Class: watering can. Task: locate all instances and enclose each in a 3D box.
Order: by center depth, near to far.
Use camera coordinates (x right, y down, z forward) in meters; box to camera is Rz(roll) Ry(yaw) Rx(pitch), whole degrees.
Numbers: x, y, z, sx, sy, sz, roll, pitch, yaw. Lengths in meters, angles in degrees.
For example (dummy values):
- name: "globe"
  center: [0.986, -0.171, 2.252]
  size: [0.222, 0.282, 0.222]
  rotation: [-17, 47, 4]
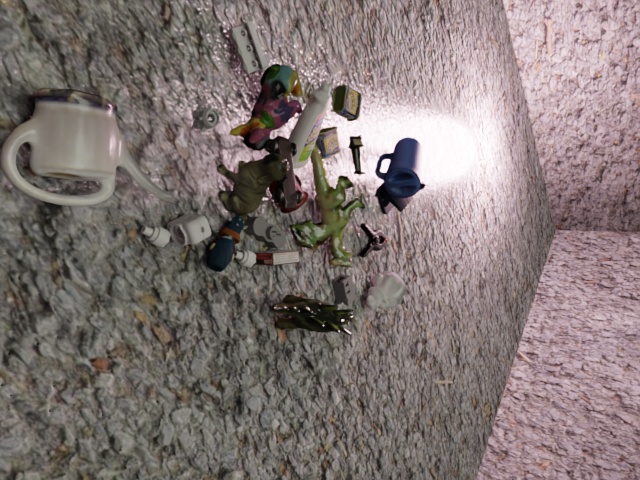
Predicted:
- name: "watering can"
  center: [-0.443, -0.178, 1.027]
  size: [0.348, 0.104, 0.224]
  rotation: [1, 90, -49]

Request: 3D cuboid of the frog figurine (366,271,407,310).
- name: "frog figurine"
  center: [0.230, 0.184, 1.862]
  size: [0.160, 0.120, 0.139]
  rotation: [-6, 63, -42]

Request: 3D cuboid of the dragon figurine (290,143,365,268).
- name: "dragon figurine"
  center: [0.005, -0.080, 1.598]
  size: [0.247, 0.122, 0.404]
  rotation: [-49, 118, -28]
